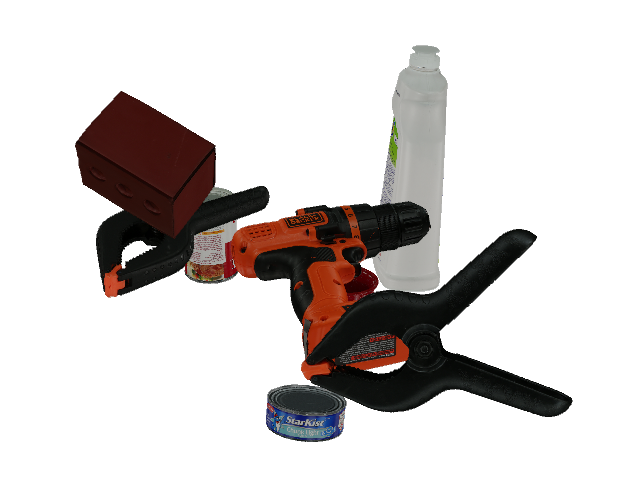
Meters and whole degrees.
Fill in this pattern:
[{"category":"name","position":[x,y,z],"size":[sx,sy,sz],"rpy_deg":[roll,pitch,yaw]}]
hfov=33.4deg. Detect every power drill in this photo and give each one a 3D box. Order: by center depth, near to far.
[{"category":"power drill","position":[0.031,0.031,0.901],"size":[0.184,0.057,0.188],"rpy_deg":[-12,31,-12]}]

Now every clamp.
[{"category":"clamp","position":[0.076,0.075,0.688],"size":[0.171,0.120,0.039],"rpy_deg":[-21,-6,12]},{"category":"clamp","position":[-0.167,-0.020,1.057],"size":[0.165,0.036,0.209],"rpy_deg":[21,40,17]}]

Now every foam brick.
[{"category":"foam brick","position":[-0.114,-0.050,0.701],"size":[0.078,0.051,0.053],"rpy_deg":[30,-26,10]}]

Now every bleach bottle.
[{"category":"bleach bottle","position":[0.100,-0.078,1.130],"size":[0.068,0.251,0.102],"rpy_deg":[0,26,-8]}]

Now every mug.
[{"category":"mug","position":[0.038,0.090,1.422],"size":[0.117,0.081,0.093],"rpy_deg":[18,27,30]}]

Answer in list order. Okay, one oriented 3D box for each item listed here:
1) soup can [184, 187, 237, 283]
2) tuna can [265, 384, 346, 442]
[{"category":"soup can","position":[-0.137,-0.007,1.321],"size":[0.068,0.102,0.068],"rpy_deg":[0,26,0]},{"category":"tuna can","position":[-0.016,0.186,1.150],"size":[0.086,0.034,0.086],"rpy_deg":[5,12,-1]}]
